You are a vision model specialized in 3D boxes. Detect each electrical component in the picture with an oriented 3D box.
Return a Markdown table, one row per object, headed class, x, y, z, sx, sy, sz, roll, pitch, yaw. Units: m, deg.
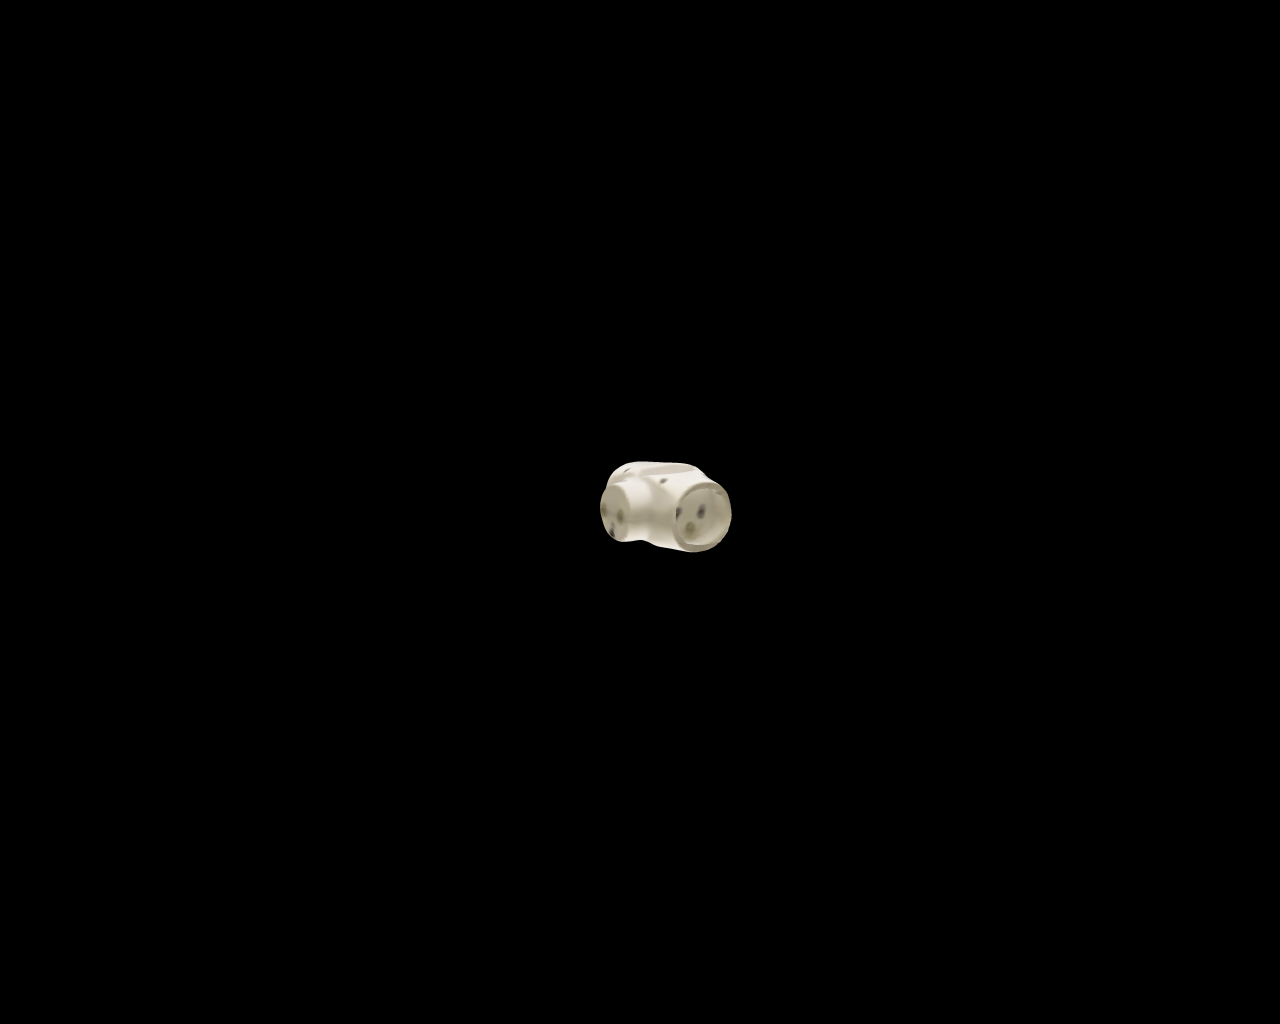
| class | x | y | z | sx | sy | sz | roll | pitch | yaw |
| --- | --- | --- | --- | --- | --- | --- | --- | --- | --- |
| electrical component | 0.001 | -0.003 | 0.650 | 0.079 | 0.043 | 0.077 | -8 | 16 | -31 |
